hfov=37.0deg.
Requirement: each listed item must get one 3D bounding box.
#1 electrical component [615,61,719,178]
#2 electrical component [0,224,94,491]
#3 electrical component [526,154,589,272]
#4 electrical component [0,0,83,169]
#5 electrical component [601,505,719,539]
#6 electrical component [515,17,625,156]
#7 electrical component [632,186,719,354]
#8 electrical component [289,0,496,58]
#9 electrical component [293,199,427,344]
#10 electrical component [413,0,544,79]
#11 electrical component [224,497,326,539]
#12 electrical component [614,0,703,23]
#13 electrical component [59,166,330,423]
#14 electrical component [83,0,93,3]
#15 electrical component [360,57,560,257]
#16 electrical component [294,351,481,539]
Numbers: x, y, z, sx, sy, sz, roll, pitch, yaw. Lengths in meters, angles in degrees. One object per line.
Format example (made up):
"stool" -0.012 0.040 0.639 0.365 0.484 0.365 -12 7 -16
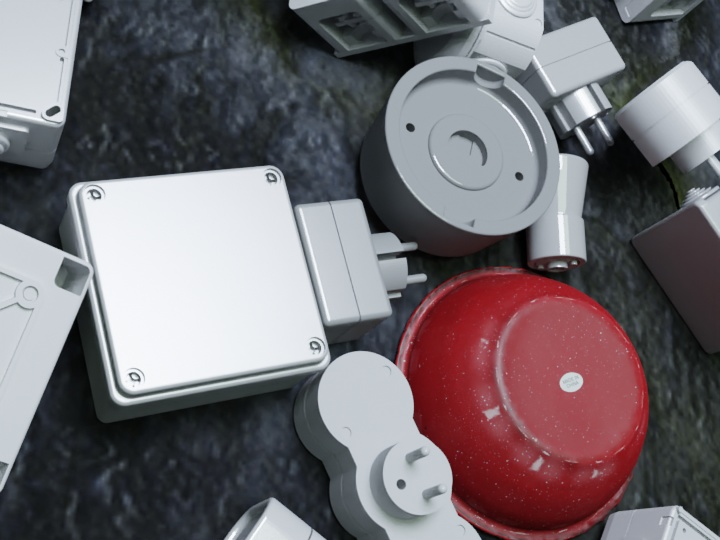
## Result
"electrical component" 0.205 -0.085 0.665 0.073 0.052 0.138 53 21 3
"electrical component" -0.186 0.026 0.452 0.109 0.056 0.108 26 77 -27
"electrical component" 0.116 -0.032 0.644 0.044 0.044 0.065 6 73 -22
"electrical component" -0.176 -0.093 0.525 0.062 0.061 0.096 10 67 -20
"electrical component" 0.173 0.179 0.579 0.096 0.061 0.061 38 60 -16
"electrical component" 0.133 -0.108 0.676 0.066 0.047 0.076 -25 81 -30
"electrical component" 0.224 -0.004 0.648 0.048 0.099 0.099 -32 85 -16
"electrical component" 0.029 -0.228 0.625 0.060 0.105 0.186 34 59 -48
"electrical component" 0.000 0.000 0.575 0.077 0.047 0.065 -8 74 -26
"electrical component" 0.070 -0.148 0.646 0.051 0.080 0.080 15 65 -24
"electrical component" -0.049 0.160 0.487 0.059 0.054 0.095 40 60 -5
"electrical component" 0.195 -0.277 0.736 0.060 0.105 0.186 -11 75 -27
"electrical component" -0.083 0.010 0.529 0.109 0.056 0.108 -8 74 -26
"electrical component" -0.162 -0.171 0.556 0.066 0.047 0.076 28 40 -12
"electrical component" 0.052 -0.059 0.614 0.108 0.060 0.108 9 67 -21
"electrical component" 0.021 0.104 0.529 0.052 0.074 0.138 -20 79 -29
